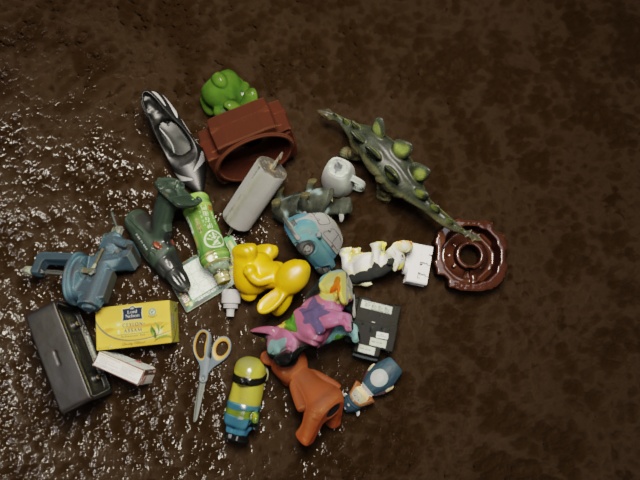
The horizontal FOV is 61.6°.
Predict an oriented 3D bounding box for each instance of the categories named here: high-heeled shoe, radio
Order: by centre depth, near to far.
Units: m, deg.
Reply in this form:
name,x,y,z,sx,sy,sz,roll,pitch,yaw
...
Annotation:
name,x,y,z,sx,sy,sz,roll,pitch,yaw
radio,-0.542,0.251,1.170,0.073,0.131,0.229,-25,79,-4
high-heeled shoe,-0.339,-0.231,1.249,0.086,0.145,0.249,-29,78,-3

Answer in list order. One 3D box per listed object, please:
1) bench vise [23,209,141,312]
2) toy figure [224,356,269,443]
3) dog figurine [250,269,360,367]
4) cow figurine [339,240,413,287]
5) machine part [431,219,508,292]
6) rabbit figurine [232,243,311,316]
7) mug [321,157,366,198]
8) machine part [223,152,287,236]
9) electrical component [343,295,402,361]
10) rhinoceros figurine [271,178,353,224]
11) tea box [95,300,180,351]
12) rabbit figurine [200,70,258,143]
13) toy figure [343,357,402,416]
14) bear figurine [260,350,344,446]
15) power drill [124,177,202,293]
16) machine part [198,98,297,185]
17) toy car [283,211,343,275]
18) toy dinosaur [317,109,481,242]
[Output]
name,x,y,z,sx,sy,sz,roll,pitch,yaw
bench vise,-0.540,0.054,1.208,0.241,0.128,0.223,3,65,4
toy figure,-0.161,0.344,1.164,0.082,0.089,0.180,15,77,-4
dog figurine,-0.034,0.166,1.140,0.219,0.108,0.191,-10,65,8
cow figurine,0.130,0.051,1.198,0.167,0.068,0.098,-10,84,28
machine part,0.339,0.037,1.227,0.179,0.056,0.179,0,80,1
rabbit figurine,-0.103,0.083,1.173,0.173,0.121,0.162,1,77,26
mug,0.053,-0.143,1.242,0.110,0.107,0.081,29,83,9
machine part,-0.149,-0.102,1.215,0.079,0.079,0.243,42,118,8
electrical component,0.114,0.199,1.200,0.115,0.058,0.134,15,80,7
rhinoceros figurine,-0.021,-0.076,1.232,0.190,0.111,0.073,-6,34,12
tea box,-0.410,0.193,1.210,0.170,0.068,0.098,-8,80,1
rabbit figurine,-0.189,-0.315,1.273,0.121,0.159,0.170,-38,96,-15
toy figure,0.109,0.321,1.180,0.154,0.057,0.064,-40,42,-4
bear figurine,-0.043,0.319,1.165,0.196,0.120,0.131,35,126,32
power drill,-0.336,-0.021,1.204,0.232,0.086,0.207,42,126,20
machine part,-0.158,-0.214,1.210,0.201,0.201,0.087,-22,71,-3
toy car,-0.002,-0.004,1.186,0.103,0.161,0.109,-38,38,4
toy dinosaur,0.167,-0.150,1.195,0.471,0.198,0.105,42,86,10
